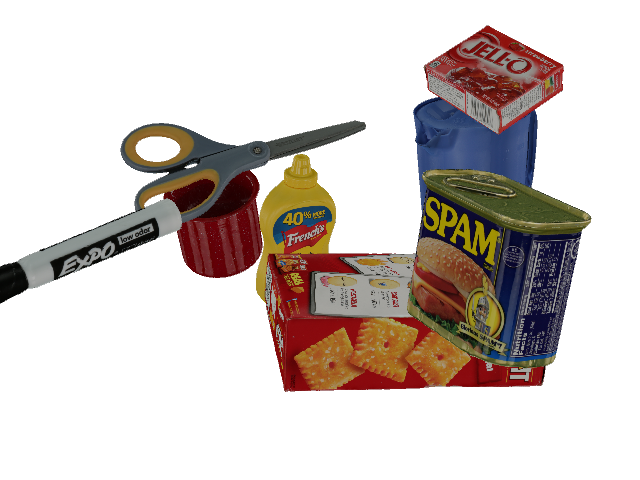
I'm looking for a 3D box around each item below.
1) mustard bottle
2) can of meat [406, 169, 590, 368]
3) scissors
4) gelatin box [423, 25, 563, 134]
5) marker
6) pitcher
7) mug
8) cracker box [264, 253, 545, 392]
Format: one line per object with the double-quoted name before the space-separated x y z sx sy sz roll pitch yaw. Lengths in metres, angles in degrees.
"mustard bottle" -0.028 -0.016 1.316 0.096 0.192 0.058 -8 30 -22
"can of meat" 0.094 0.014 0.594 0.057 0.084 0.102 -3 20 -29
"scissors" -0.068 -0.077 0.833 0.201 0.096 0.016 -33 -19 -27
"gelatin box" 0.140 -0.133 0.868 0.073 0.030 0.089 -34 49 -19
"marker" -0.129 0.006 0.565 0.120 0.020 0.020 -25 13 -31
"pitcher" 0.188 -0.049 1.269 0.149 0.243 0.145 -2 24 5
"mug" -0.110 -0.022 1.059 0.117 0.081 0.093 27 51 34
"cracker box" 0.065 0.067 0.910 0.213 0.072 0.164 1 17 -9
